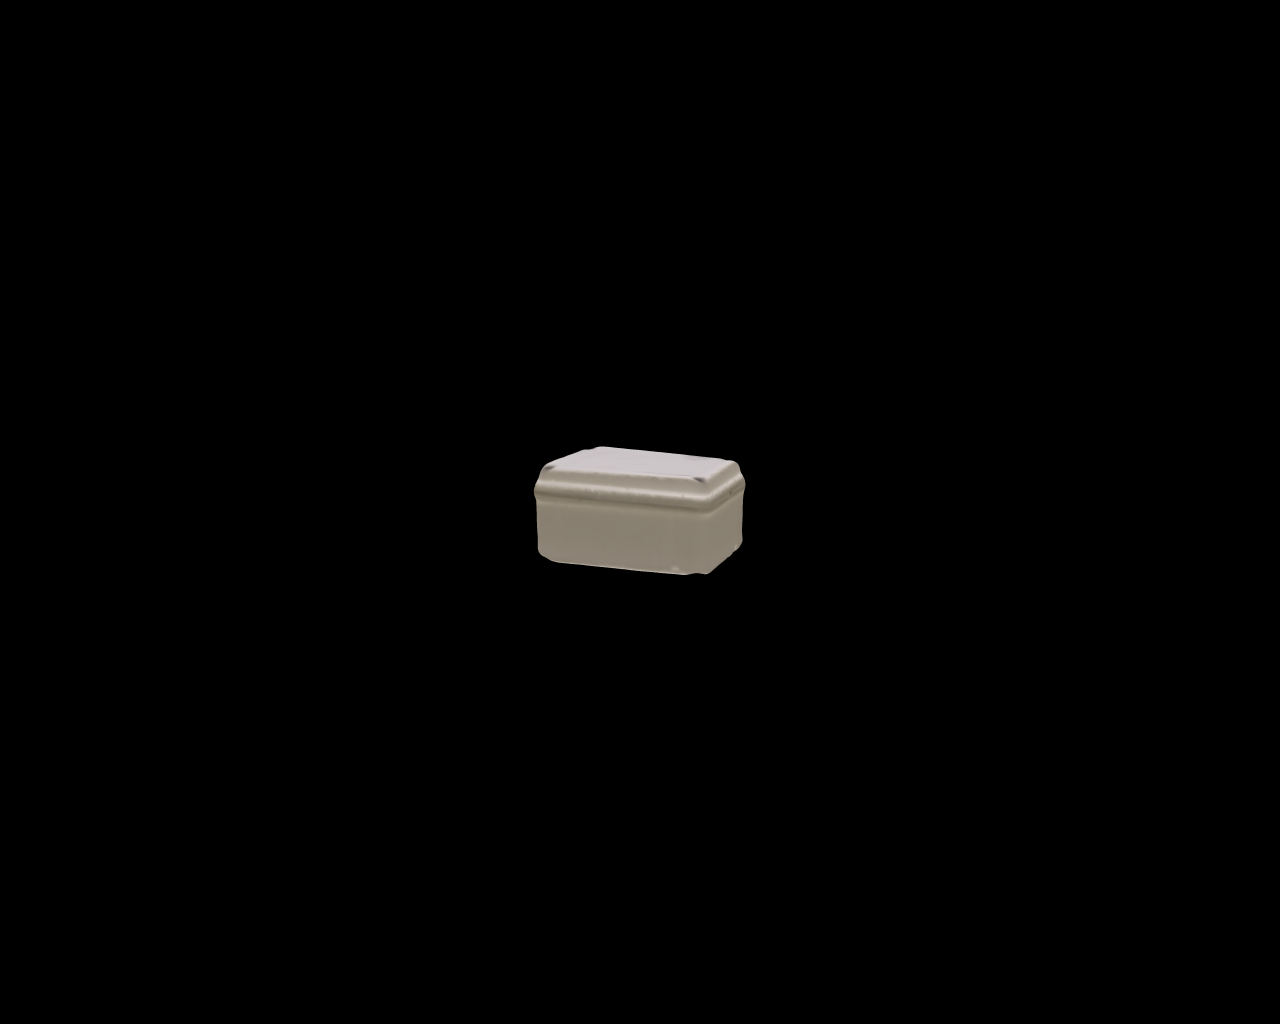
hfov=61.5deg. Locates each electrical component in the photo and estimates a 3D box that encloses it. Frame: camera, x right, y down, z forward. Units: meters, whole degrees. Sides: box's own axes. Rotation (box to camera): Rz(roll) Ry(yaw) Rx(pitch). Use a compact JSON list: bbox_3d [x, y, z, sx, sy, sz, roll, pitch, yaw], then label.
[{"bbox_3d":[0.001,-0.003,0.650,0.113,0.057,0.078,6,16,22],"label":"electrical component"}]
